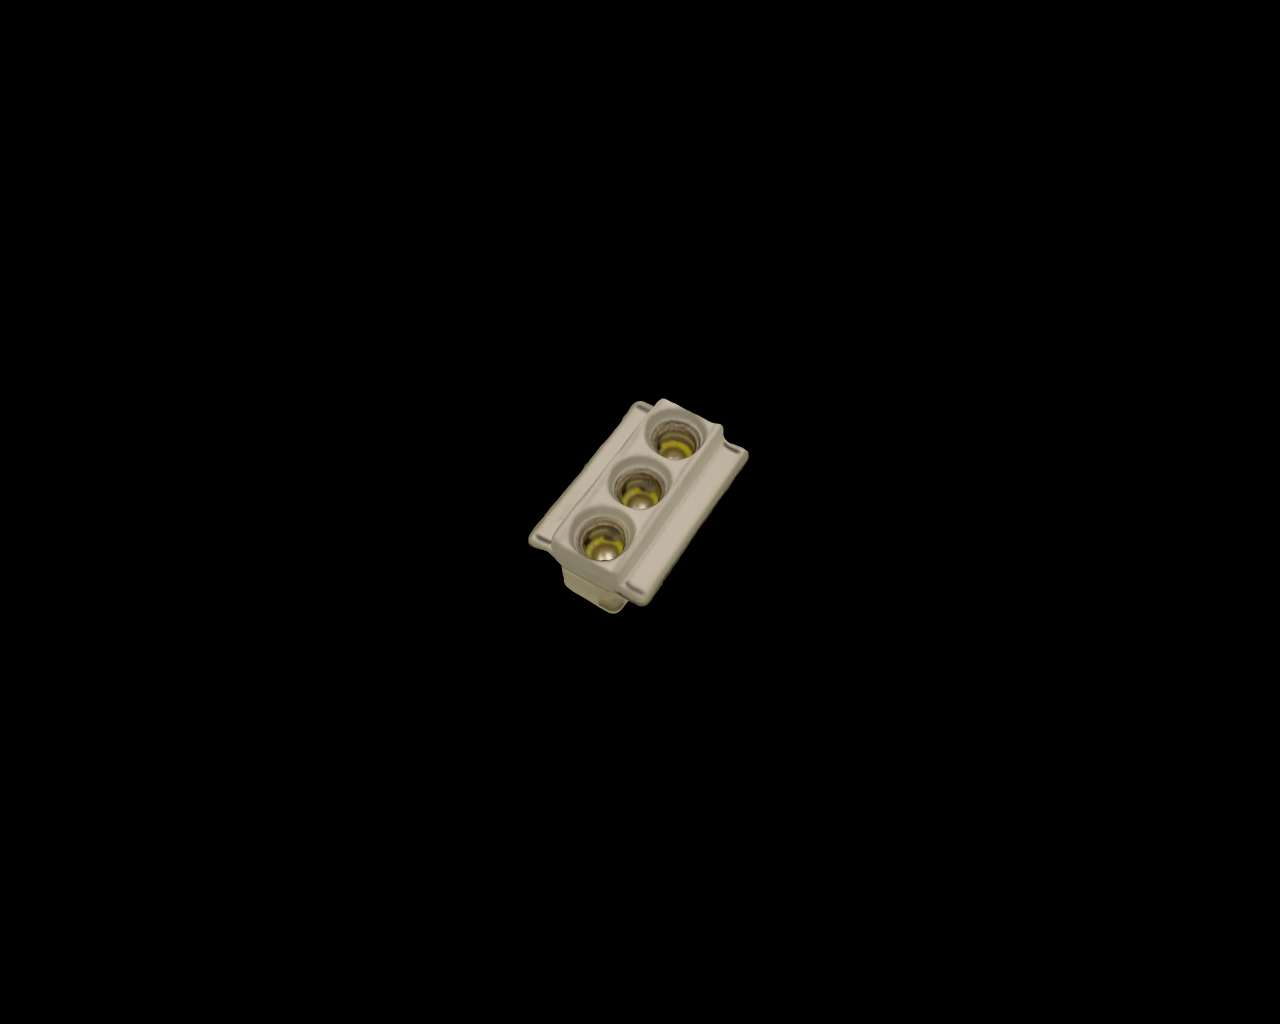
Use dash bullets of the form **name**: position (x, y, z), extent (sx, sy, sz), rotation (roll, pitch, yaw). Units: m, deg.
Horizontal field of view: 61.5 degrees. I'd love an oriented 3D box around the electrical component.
- **electrical component**: position (0.001, -0.003, 0.650), extent (0.079, 0.121, 0.063), rotation (28, -28, 16)
